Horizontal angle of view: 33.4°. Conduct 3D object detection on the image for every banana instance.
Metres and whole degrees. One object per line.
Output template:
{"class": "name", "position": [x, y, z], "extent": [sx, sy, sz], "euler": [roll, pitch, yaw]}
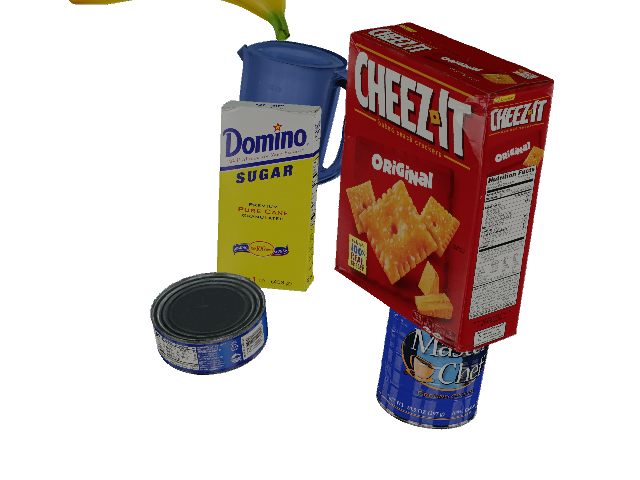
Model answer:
{"class": "banana", "position": [-0.109, -0.208, 0.867], "extent": [0.198, 0.069, 0.037], "euler": [11, -41, 16]}

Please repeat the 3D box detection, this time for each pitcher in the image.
{"class": "pitcher", "position": [-0.041, -0.127, 1.376], "extent": [0.144, 0.243, 0.149], "euler": [2, 23, -18]}

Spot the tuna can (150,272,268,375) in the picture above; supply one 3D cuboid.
{"class": "tuna can", "position": [-0.082, 0.062, 0.798], "extent": [0.086, 0.034, 0.086], "euler": [-3, 33, 2]}

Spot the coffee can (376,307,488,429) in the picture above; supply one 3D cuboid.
{"class": "coffee can", "position": [0.114, 0.097, 1.042], "extent": [0.103, 0.140, 0.103], "euler": [6, 23, -3]}

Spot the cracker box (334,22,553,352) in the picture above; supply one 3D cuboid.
{"class": "cracker box", "position": [0.086, -0.043, 0.833], "extent": [0.072, 0.214, 0.164], "euler": [-16, 33, -32]}

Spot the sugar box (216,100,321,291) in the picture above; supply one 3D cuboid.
{"class": "sugar box", "position": [-0.051, -0.043, 1.029], "extent": [0.093, 0.176, 0.048], "euler": [4, 16, 8]}
